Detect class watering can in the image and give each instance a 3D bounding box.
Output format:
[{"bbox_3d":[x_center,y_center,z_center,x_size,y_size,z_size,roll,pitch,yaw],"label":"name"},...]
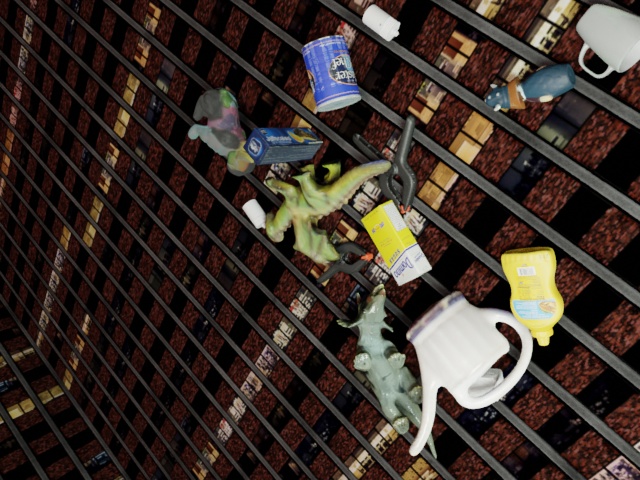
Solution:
[{"bbox_3d":[0.263,0.253,1.060,0.348,0.228,0.102,-40,-28,0],"label":"watering can"}]

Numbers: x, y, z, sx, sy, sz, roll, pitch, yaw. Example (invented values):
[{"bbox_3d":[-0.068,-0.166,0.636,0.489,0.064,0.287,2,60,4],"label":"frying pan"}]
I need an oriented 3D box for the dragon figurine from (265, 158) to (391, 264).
[{"bbox_3d":[0.004,-0.062,1.241,0.410,0.240,0.124,1,18,39],"label":"dragon figurine"}]
